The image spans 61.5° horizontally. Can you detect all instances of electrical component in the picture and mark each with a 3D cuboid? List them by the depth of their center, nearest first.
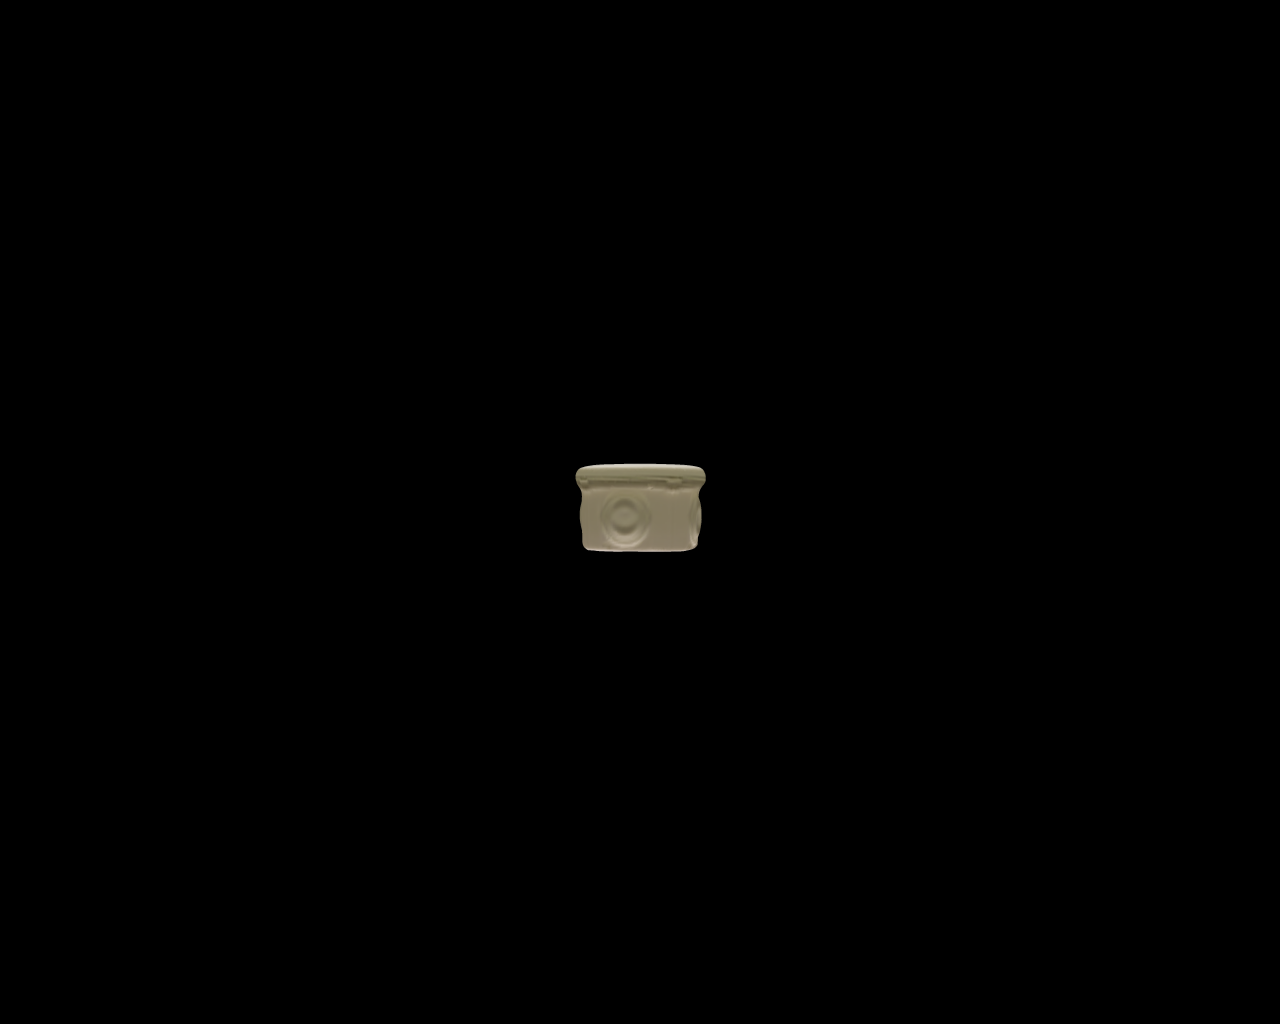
[{"bbox_3d":[0.001,-0.003,0.650,0.080,0.051,0.080,0,0,0],"label":"electrical component"}]
